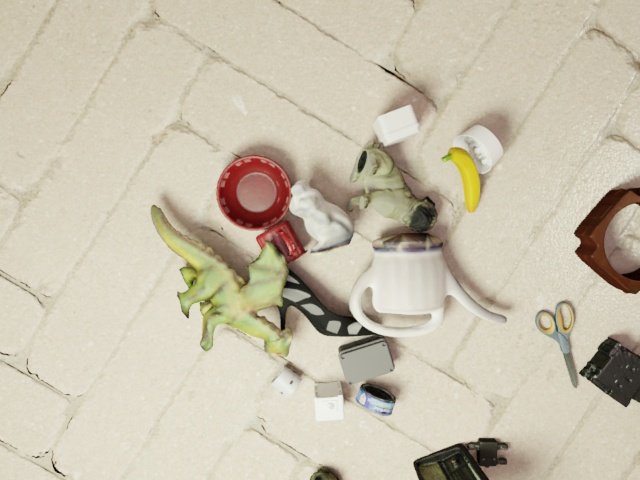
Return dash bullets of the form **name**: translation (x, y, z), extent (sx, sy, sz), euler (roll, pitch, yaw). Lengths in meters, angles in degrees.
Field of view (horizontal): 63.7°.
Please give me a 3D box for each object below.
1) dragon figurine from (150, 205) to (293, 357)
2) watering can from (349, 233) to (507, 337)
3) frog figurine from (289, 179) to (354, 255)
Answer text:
- **dragon figurine**: translation (-0.179, 0.077, 1.074), extent (0.242, 0.408, 0.123), euler (-23, 7, 10)
- **watering can**: translation (0.234, 0.095, 1.117), extent (0.348, 0.224, 0.104), euler (-2, 2, -6)
- **frog figurine**: translation (0.003, -0.055, 1.083), extent (0.122, 0.159, 0.138), euler (-13, 2, 15)
